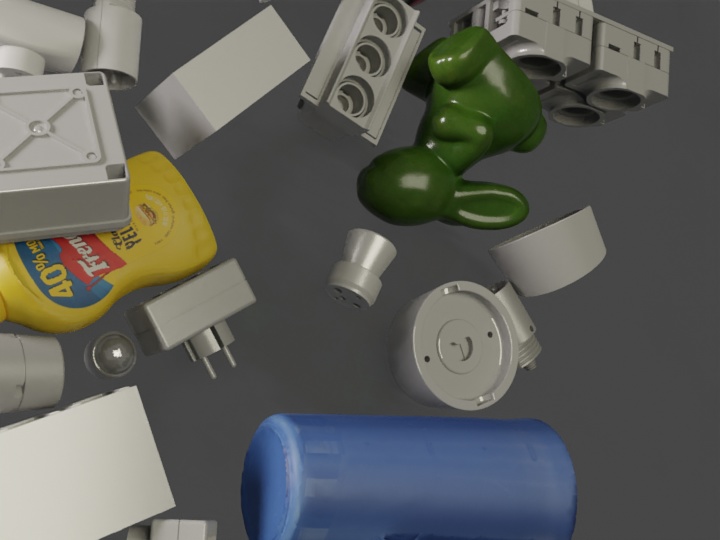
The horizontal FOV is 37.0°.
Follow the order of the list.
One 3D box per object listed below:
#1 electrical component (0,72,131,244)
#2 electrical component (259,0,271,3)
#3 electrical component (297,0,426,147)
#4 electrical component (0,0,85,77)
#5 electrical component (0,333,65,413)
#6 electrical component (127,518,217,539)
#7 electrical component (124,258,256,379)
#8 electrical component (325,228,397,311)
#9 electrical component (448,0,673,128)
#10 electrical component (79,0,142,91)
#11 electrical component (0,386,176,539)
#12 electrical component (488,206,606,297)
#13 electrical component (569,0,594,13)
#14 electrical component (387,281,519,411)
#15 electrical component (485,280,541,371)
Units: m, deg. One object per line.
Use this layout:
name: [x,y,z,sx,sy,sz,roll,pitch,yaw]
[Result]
electrical component: [-0.219,-0.078,0.735,0.109,0.056,0.108,-8,55,-19]
electrical component: [-0.052,-0.267,0.904,0.096,0.062,0.061,-14,87,-32]
electrical component: [-0.003,-0.173,0.911,0.079,0.063,0.121,31,69,-24]
electrical component: [-0.246,-0.156,0.776,0.077,0.044,0.079,13,74,-29]
electrical component: [-0.233,0.070,0.734,0.047,0.055,0.055,2,79,-34]
electrical component: [-0.144,0.199,0.760,0.077,0.065,0.047,2,77,-1]
electrical component: [-0.119,0.045,0.811,0.083,0.047,0.075,-30,96,-32]
electrical component: [0.000,0.000,0.893,0.045,0.045,0.055,34,65,-21]
electrical component: [0.186,-0.193,1.007,0.186,0.105,0.060,14,74,-28]
electrical component: [-0.188,-0.182,0.817,0.043,0.043,0.081,9,76,-29]
electrical component: [-0.215,0.145,0.724,0.150,0.062,0.089,-18,90,-32]
electrical component: [0.169,-0.021,0.968,0.099,0.099,0.064,-37,106,-31]
electrical component: [0.174,-0.244,1.033,0.077,0.066,0.047,-2,81,-31]
electrical component: [0.074,0.067,0.915,0.108,0.060,0.108,7,77,-30]
electrical component: [0.134,0.054,0.964,0.043,0.043,0.081,-36,100,-31]
